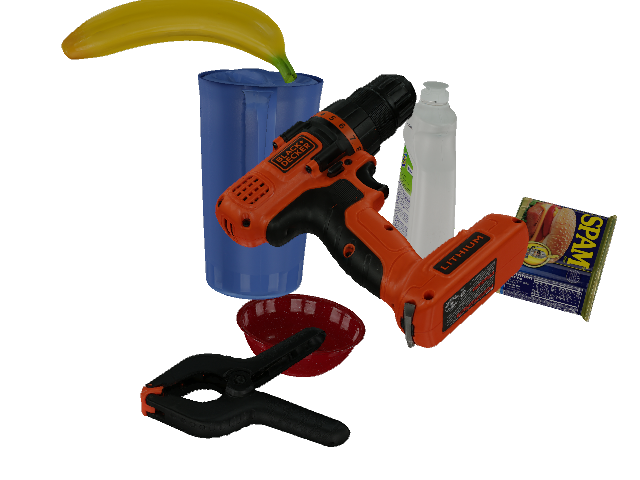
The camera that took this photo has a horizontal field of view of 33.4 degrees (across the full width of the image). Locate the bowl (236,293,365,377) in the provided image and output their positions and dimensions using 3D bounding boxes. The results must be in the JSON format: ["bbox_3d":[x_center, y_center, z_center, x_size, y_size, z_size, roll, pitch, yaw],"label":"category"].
[{"bbox_3d":[-0.027,0.125,1.336,0.162,0.055,0.162,6,22,-2],"label":"bowl"}]

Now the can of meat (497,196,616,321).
[{"bbox_3d":[0.206,0.013,0.936,0.084,0.057,0.102,15,46,16],"label":"can of meat"}]

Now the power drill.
[{"bbox_3d":[0.048,-0.026,0.738,0.188,0.184,0.057,36,-24,30],"label":"power drill"}]

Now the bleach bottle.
[{"bbox_3d":[0.120,-0.052,1.206,0.068,0.251,0.102,-2,23,-13],"label":"bleach bottle"}]

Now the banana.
[{"bbox_3d":[-0.115,-0.176,0.900,0.198,0.069,0.037,5,-34,-1],"label":"banana"}]

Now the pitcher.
[{"bbox_3d":[-0.069,-0.061,1.154,0.145,0.243,0.148,16,21,40],"label":"pitcher"}]

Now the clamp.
[{"bbox_3d":[-0.063,0.119,0.896,0.171,0.039,0.120,4,37,-6],"label":"clamp"}]
